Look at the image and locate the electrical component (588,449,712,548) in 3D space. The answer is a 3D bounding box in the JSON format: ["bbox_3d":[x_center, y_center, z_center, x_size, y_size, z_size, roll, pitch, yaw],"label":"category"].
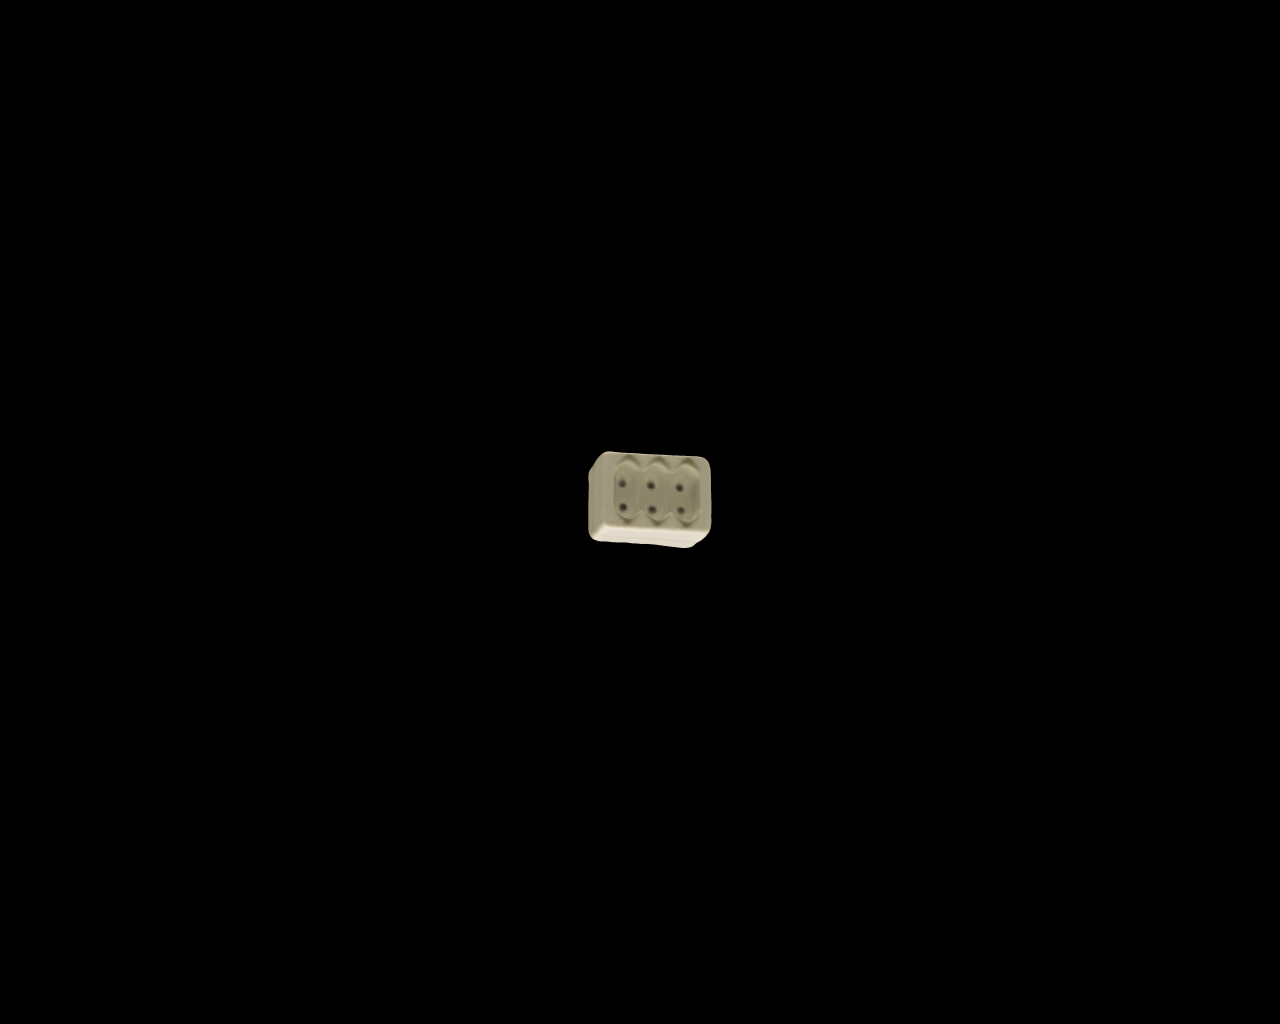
[{"bbox_3d":[0.001,-0.003,0.650,0.066,0.047,0.076,4,-15,-14],"label":"electrical component"}]
